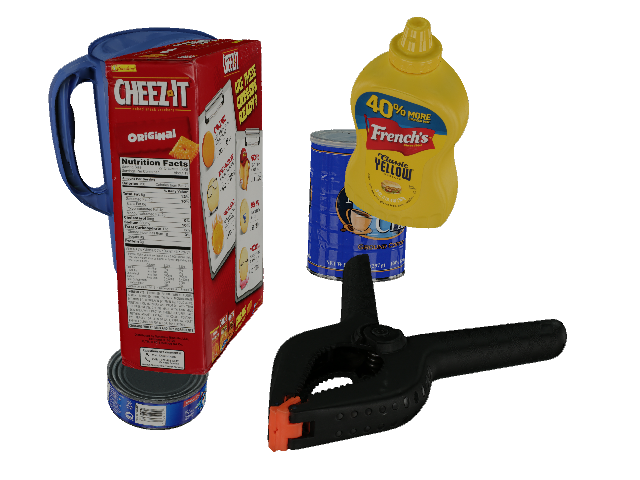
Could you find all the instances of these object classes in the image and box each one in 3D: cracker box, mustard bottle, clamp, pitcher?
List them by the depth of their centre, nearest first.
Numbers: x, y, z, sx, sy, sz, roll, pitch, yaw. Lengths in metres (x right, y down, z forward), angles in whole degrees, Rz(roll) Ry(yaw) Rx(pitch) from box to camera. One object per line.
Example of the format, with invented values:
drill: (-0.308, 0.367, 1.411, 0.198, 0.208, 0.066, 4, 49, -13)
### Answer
clamp: (0.030, 0.066, 0.657, 0.165, 0.036, 0.209, 22, 31, 38)
cracker box: (-0.093, -0.032, 0.771, 0.072, 0.214, 0.164, 2, 15, 11)
mustard bottle: (0.072, -0.098, 0.873, 0.096, 0.192, 0.058, 21, 49, 17)
pitcher: (-0.162, -0.075, 1.032, 0.149, 0.243, 0.144, 10, 27, 15)

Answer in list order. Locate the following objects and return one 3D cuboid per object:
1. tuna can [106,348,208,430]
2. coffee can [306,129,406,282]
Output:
tuna can: (-0.139, 0.123, 0.912, 0.086, 0.034, 0.086, 5, 31, -3)
coffee can: (0.039, -0.038, 1.087, 0.103, 0.140, 0.103, 2, 13, -1)
